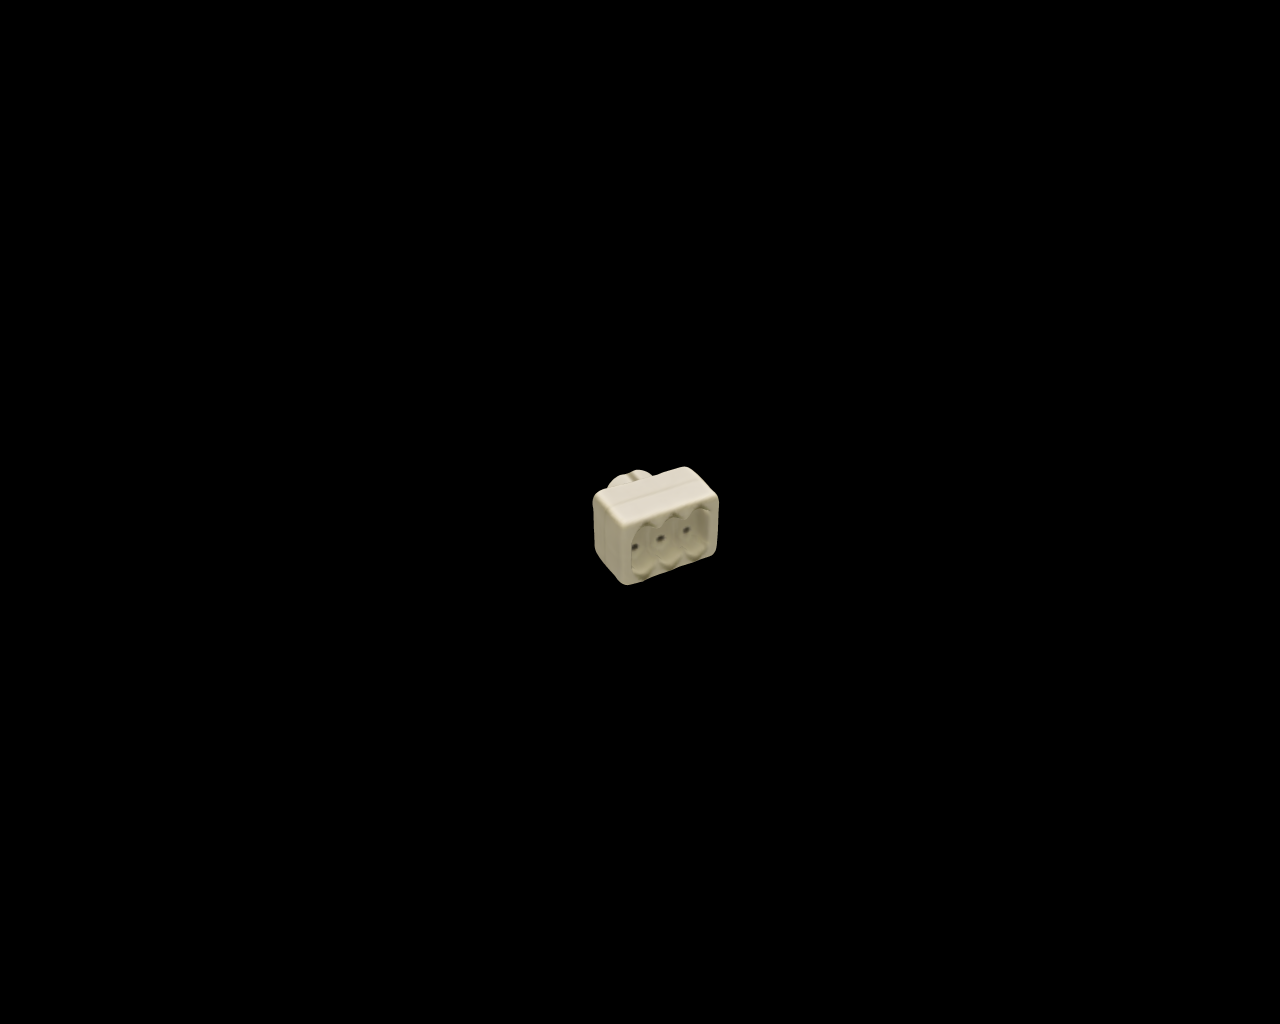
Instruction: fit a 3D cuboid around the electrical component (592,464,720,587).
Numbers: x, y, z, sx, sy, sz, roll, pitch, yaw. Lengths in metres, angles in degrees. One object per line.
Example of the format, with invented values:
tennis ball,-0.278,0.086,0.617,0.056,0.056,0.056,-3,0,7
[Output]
electrical component,0.001,-0.003,0.650,0.066,0.047,0.077,-17,40,-22
